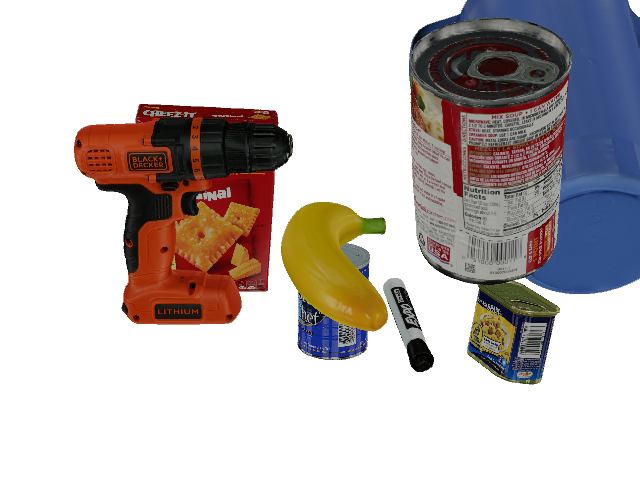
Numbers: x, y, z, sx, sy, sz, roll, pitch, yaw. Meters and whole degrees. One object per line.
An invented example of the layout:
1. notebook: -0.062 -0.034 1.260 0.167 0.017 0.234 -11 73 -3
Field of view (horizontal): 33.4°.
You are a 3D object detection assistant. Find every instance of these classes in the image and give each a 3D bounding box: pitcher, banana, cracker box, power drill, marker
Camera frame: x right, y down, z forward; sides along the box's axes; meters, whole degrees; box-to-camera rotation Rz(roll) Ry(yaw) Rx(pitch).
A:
1. pitcher: 0.160 -0.084 0.748 0.149 0.243 0.144 -33 -54 30
2. banana: 0.008 0.008 0.684 0.069 0.037 0.197 1 19 3
3. cracker box: -0.137 -0.047 1.263 0.164 0.214 0.072 2 22 -6
4. power drill: -0.112 -0.018 0.932 0.184 0.188 0.057 0 27 5
5. marker: 0.071 0.068 0.871 0.020 0.020 0.121 0 28 -9

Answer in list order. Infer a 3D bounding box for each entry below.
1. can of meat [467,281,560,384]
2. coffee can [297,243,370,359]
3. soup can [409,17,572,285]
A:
1. can of meat: 0.204 0.097 1.144 0.057 0.084 0.102 2 16 -24
2. coffee can: 0.018 0.085 1.521 0.103 0.140 0.103 0 20 0
3. soup can: 0.076 -0.038 0.480 0.068 0.102 0.068 -4 40 3
